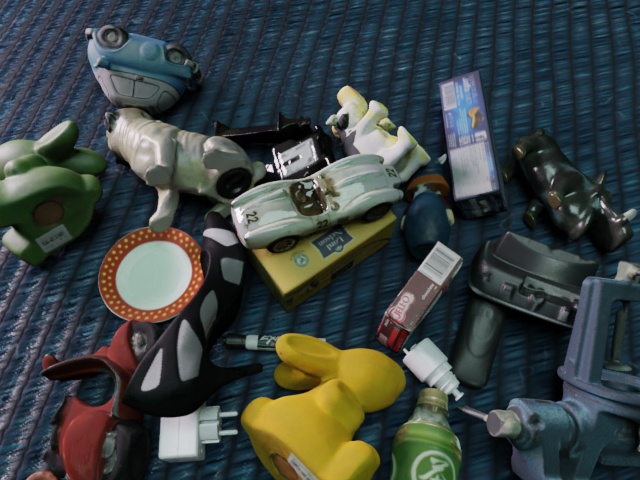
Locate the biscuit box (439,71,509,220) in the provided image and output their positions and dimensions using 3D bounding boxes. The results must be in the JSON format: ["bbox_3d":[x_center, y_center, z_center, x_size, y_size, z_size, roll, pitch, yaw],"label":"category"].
[{"bbox_3d":[0.206,-0.131,0.731,0.059,0.062,0.203,-13,60,24],"label":"biscuit box"}]

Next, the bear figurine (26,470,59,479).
[{"bbox_3d":[-0.300,0.310,0.467,0.120,0.132,0.196,-2,69,-6],"label":"bear figurine"}]

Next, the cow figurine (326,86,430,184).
[{"bbox_3d":[0.060,-0.134,0.725,0.098,0.068,0.167,-46,54,10],"label":"cow figurine"}]

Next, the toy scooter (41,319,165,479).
[{"bbox_3d":[-0.241,0.172,0.567,0.135,0.075,0.184,1,64,6],"label":"toy scooter"}]

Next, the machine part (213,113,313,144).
[{"bbox_3d":[-0.076,-0.147,0.741,0.139,0.084,0.039,-2,87,8],"label":"machine part"}]

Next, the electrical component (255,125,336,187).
[{"bbox_3d":[-0.034,-0.092,0.718,0.119,0.047,0.075,-29,61,16],"label":"electrical component"}]

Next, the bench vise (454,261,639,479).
[{"bbox_3d":[0.276,0.138,0.550,0.224,0.129,0.240,9,92,-5],"label":"bench vise"}]

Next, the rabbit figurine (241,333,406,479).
[{"bbox_3d":[0.012,0.175,0.567,0.163,0.121,0.173,37,54,26],"label":"rabbit figurine"}]

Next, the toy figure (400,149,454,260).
[{"bbox_3d":[0.138,-0.049,0.700,0.064,0.057,0.154,9,58,-3],"label":"toy figure"}]

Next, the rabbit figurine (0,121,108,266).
[{"bbox_3d":[-0.359,-0.082,0.675,0.159,0.121,0.170,-40,56,-13],"label":"rabbit figurine"}]

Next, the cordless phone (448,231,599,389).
[{"bbox_3d":[0.234,0.096,0.626,0.147,0.088,0.184,21,75,8],"label":"cordless phone"}]

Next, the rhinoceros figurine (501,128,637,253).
[{"bbox_3d":[0.323,-0.062,0.707,0.112,0.073,0.190,-23,63,-23],"label":"rhinoceros figurine"}]

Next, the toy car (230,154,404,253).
[{"bbox_3d":[-0.001,-0.045,0.617,0.202,0.056,0.073,-19,63,-10],"label":"toy car"}]

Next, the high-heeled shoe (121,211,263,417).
[{"bbox_3d":[-0.150,0.070,0.590,0.145,0.086,0.249,-4,52,-23],"label":"high-heeled shoe"}]

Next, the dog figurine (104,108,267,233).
[{"bbox_3d":[-0.181,-0.118,0.710,0.172,0.121,0.191,-5,44,-32],"label":"dog figurine"}]

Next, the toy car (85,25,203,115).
[{"bbox_3d":[-0.256,-0.231,0.769,0.162,0.109,0.103,14,86,-7],"label":"toy car"}]

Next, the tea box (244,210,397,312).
[{"bbox_3d":[-0.001,-0.002,0.666,0.170,0.068,0.098,-34,68,-18],"label":"tea box"}]
